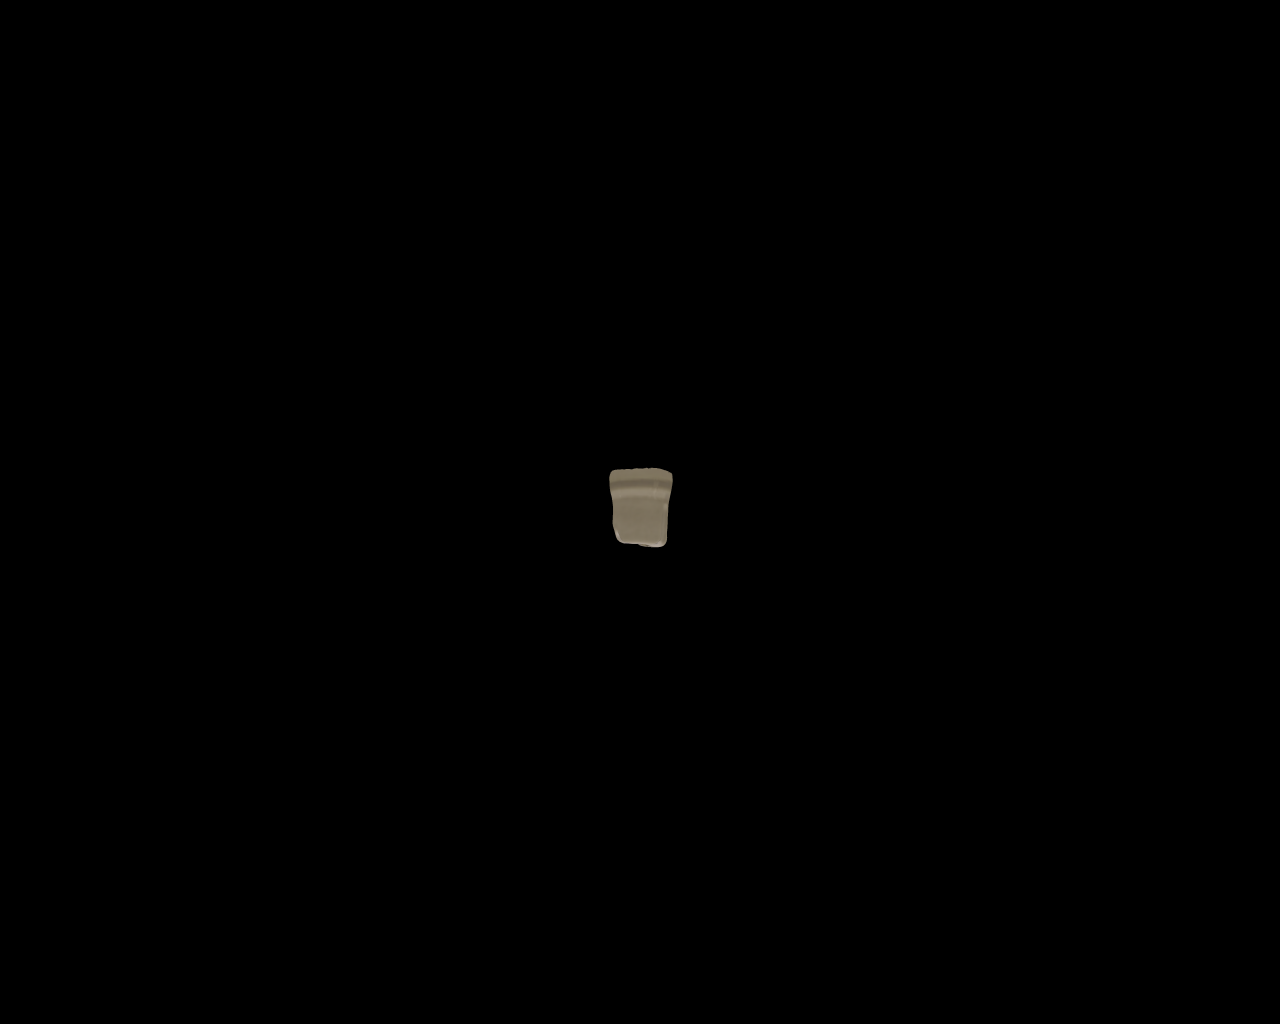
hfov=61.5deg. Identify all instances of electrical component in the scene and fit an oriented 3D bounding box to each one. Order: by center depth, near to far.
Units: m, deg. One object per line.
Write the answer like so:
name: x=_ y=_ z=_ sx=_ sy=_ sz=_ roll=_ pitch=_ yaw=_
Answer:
electrical component: x=0.001 y=-0.003 z=0.650 sx=0.040 sy=0.046 sz=0.040 roll=0 pitch=-7 yaw=0
